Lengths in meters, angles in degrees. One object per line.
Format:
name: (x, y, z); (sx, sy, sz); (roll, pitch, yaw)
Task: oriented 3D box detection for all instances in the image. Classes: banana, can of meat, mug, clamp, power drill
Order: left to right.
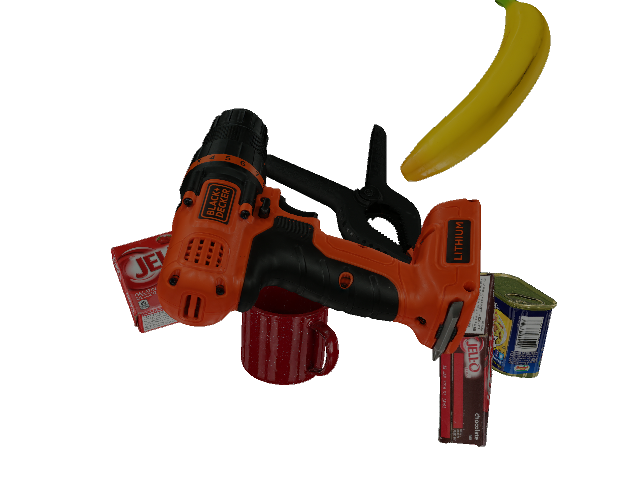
mug: (-0.026, 0.089, 1.021); (0.117, 0.081, 0.093); (25, 33, 37)
power drill: (0.003, -0.007, 0.662); (0.187, 0.057, 0.184); (11, 43, -1)
clamp: (0.038, -0.042, 1.183); (0.164, 0.210, 0.036); (-13, -36, -22)
banana: (0.133, -0.120, 0.838); (0.070, 0.197, 0.037); (1, -38, 50)
can of meat: (0.201, 0.091, 1.146); (0.057, 0.084, 0.102); (2, 17, -23)

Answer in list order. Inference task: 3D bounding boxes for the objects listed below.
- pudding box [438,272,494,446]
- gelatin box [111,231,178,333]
pudding box: (0.109, 0.085, 0.793); (0.039, 0.090, 0.113); (2, 22, 9)
gelatin box: (-0.114, 0.027, 0.848); (0.089, 0.073, 0.030); (-16, -39, -16)
